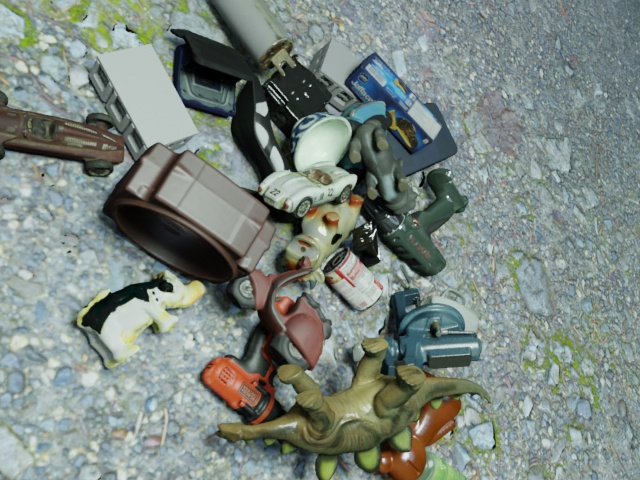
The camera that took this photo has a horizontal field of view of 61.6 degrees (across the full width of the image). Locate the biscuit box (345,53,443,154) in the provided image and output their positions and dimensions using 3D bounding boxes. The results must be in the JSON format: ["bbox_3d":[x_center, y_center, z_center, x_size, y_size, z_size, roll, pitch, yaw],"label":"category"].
[{"bbox_3d":[0.143,-0.263,1.041,0.202,0.063,0.059,43,55,-13],"label":"biscuit box"}]

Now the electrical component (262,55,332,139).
[{"bbox_3d":[-0.042,-0.257,0.995,0.134,0.058,0.115,45,57,-17],"label":"electrical component"}]

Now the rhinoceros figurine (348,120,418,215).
[{"bbox_3d":[0.114,-0.120,0.957,0.190,0.073,0.112,57,19,-28],"label":"rhinoceros figurine"}]

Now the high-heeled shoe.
[{"bbox_3d":[-0.074,-0.157,0.928,0.145,0.086,0.248,12,75,-36],"label":"high-heeled shoe"}]

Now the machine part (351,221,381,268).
[{"bbox_3d":[0.089,0.006,0.988,0.138,0.039,0.084,39,52,-71],"label":"machine part"}]

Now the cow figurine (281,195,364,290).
[{"bbox_3d":[-0.002,-0.003,0.922,0.086,0.127,0.195,22,34,18],"label":"cow figurine"}]

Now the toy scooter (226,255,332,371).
[{"bbox_3d":[-0.041,0.099,0.803,0.135,0.075,0.183,-38,96,-28],"label":"toy scooter"}]

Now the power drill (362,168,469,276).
[{"bbox_3d":[0.204,-0.057,1.094,0.232,0.086,0.207,52,57,-16],"label":"power drill"}]

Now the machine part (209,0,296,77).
[{"bbox_3d":[-0.123,-0.385,0.938,0.079,0.079,0.243,-31,82,-38],"label":"machine part"}]

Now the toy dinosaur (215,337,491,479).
[{"bbox_3d":[0.080,0.250,0.803,0.471,0.105,0.198,-6,123,-19],"label":"toy dinosaur"}]

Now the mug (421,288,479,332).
[{"bbox_3d":[0.257,0.146,1.083,0.107,0.081,0.109,28,67,-16],"label":"mug"}]

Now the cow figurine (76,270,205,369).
[{"bbox_3d":[-0.243,0.089,0.740,0.098,0.068,0.167,53,52,-5],"label":"cow figurine"}]

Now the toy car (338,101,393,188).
[{"bbox_3d":[0.069,-0.188,1.024,0.109,0.103,0.161,-25,127,-33],"label":"toy car"}]

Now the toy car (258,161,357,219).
[{"bbox_3d":[-0.015,-0.085,0.863,0.074,0.056,0.202,33,31,25],"label":"toy car"}]

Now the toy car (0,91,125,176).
[{"bbox_3d":[-0.366,-0.142,0.726,0.202,0.053,0.089,7,69,-34],"label":"toy car"}]

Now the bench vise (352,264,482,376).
[{"bbox_3d":[0.163,0.163,0.970,0.241,0.224,0.128,-92,165,-57],"label":"bench vise"}]

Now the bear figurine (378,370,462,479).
[{"bbox_3d":[0.163,0.335,0.953,0.120,0.132,0.196,43,74,-17],"label":"bear figurine"}]

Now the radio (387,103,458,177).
[{"bbox_3d":[0.184,-0.205,1.139,0.229,0.073,0.131,-26,92,-40],"label":"radio"}]

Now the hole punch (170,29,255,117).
[{"bbox_3d":[-0.182,-0.275,0.890,0.142,0.092,0.116,8,40,-32],"label":"hole punch"}]

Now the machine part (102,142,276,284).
[{"bbox_3d":[-0.180,-0.025,0.731,0.201,0.201,0.087,38,60,-22],"label":"machine part"}]
